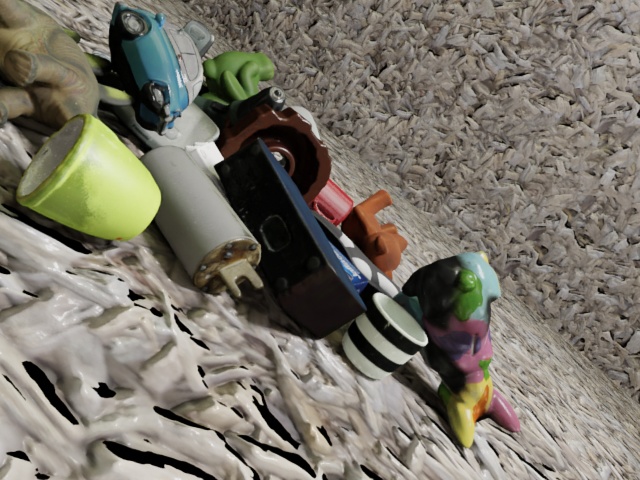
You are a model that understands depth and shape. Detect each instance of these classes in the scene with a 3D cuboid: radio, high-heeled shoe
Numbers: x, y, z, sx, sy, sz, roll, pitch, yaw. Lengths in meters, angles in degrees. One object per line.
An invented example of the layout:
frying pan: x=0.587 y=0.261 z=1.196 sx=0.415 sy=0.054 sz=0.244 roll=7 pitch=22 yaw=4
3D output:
radio: x=-0.038 y=-0.005 z=0.641 sx=0.230 sy=0.073 sz=0.131 roll=59 pitch=5 yaw=29
high-heeled shoe: x=0.076 y=0.051 z=0.825 sx=0.145 sy=0.086 sz=0.249 roll=-8 pitch=65 yaw=-44

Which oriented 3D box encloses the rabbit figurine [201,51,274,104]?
rabbit figurine: x=-0.140 y=-0.270 z=1.001 sx=0.159 sy=0.121 sz=0.170 roll=3 pitch=51 yaw=-56

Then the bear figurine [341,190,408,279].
bear figurine: x=0.121 y=-0.006 z=1.043 sx=0.196 sy=0.132 sz=0.120 roll=41 pitch=-29 yaw=60

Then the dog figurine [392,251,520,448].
dog figurine: x=0.188 y=0.144 z=0.691 sx=0.191 sy=0.108 sz=0.219 roll=110 pitch=-36 yaw=-64

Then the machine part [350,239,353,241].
machine part: x=0.047 y=0.022 z=0.976 sx=0.084 sy=0.039 sz=0.139 roll=33 pitch=14 yaw=-45

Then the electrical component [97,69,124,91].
electrical component: x=-0.309 y=-0.235 z=0.798 sx=0.075 sy=0.047 sz=0.119 roll=27 pitch=12 yaw=21

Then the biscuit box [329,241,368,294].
biscuit box: x=-0.026 y=0.014 z=0.757 sx=0.203 sy=0.059 sz=0.063 roll=46 pitch=23 yaw=22

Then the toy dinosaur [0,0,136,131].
toy dinosaur: x=-0.339 y=-0.221 z=0.621 sx=0.471 sy=0.105 sz=0.198 roll=55 pitch=11 yaw=18

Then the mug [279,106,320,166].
mug: x=-0.047 y=-0.158 z=0.906 sx=0.107 sy=0.109 sz=0.080 roll=64 pitch=2 yaw=40

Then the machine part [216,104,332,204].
machine part: x=-0.073 y=-0.117 z=0.820 sx=0.179 sy=0.179 sz=0.056 roll=31 pitch=15 yaw=-31

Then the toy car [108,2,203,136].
toy car: x=-0.204 y=-0.224 z=0.696 sx=0.161 sy=0.103 sz=0.109 roll=65 pitch=-27 yaw=4

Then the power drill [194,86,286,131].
power drill: x=-0.178 y=-0.224 z=0.880 sx=0.207 sy=0.086 sz=0.232 roll=18 pitch=-22 yaw=-16

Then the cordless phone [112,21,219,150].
cordless phone: x=-0.190 y=-0.206 z=0.771 sx=0.147 sy=0.184 sz=0.088 roll=42 pitch=10 yaw=11

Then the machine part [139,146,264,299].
machine part: x=-0.137 y=-0.026 z=0.580 sx=0.243 sy=0.079 sz=0.079 roll=49 pitch=17 yaw=31

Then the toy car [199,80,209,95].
toy car: x=-0.222 y=-0.273 z=1.109 sx=0.201 sy=0.073 sz=0.056 roll=25 pitch=24 yaw=-46
